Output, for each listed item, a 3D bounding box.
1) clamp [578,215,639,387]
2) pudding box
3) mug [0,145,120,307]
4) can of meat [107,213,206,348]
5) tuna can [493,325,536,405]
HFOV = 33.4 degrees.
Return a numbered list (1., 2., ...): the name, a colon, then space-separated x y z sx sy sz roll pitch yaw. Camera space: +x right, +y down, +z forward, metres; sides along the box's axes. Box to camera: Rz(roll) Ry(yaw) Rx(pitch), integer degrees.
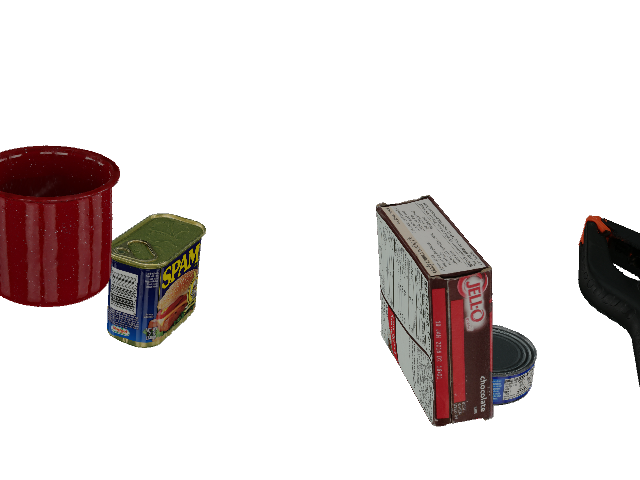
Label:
1. clamp: 0.239 0.045 0.723 0.120 0.039 0.171 -3 45 -19
2. pudding box: 0.062 0.036 0.596 0.039 0.090 0.113 -8 24 -11
3. mug: -0.190 -0.007 0.701 0.117 0.081 0.093 -11 30 -30
4. can of meat: -0.145 0.035 0.937 0.057 0.084 0.102 16 26 16
5. tuna can: 0.145 0.109 0.939 0.086 0.034 0.086 1 26 -1
